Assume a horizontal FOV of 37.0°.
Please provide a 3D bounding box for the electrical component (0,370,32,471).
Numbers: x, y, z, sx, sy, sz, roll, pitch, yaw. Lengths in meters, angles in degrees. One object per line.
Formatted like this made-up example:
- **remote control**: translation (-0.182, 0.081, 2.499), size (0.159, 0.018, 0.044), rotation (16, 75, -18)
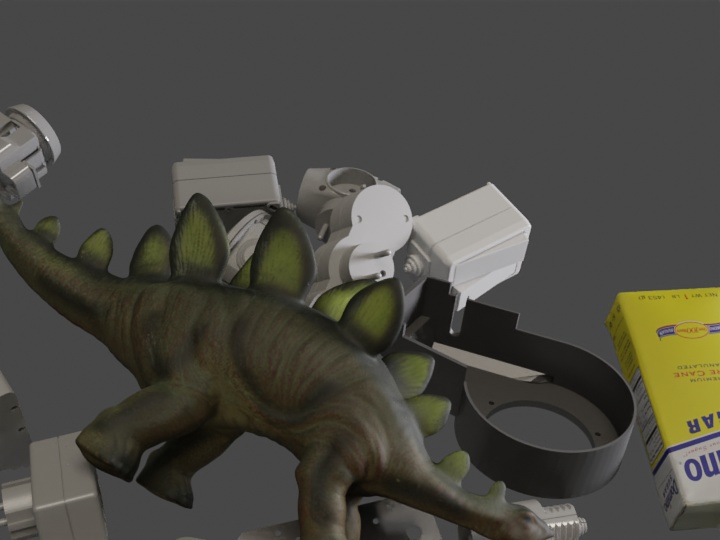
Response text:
- **electrical component**: translation (-0.254, 0.095, 0.705), size (0.050, 0.089, 0.055), rotation (-28, 58, -24)

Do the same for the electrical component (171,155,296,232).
- **electrical component**: translation (-0.100, -0.053, 0.855), size (0.096, 0.061, 0.061), rotation (-5, 51, -9)

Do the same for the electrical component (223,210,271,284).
- **electrical component**: translation (-0.077, 0.000, 0.804), size (0.051, 0.080, 0.080), rotation (31, 55, 13)

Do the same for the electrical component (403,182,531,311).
- **electrical component**: translation (0.079, -0.013, 0.836), size (0.096, 0.061, 0.061), rotation (-25, 57, -22)

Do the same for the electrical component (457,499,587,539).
- **electrical component**: translation (0.108, 0.172, 0.699), size (0.081, 0.043, 0.043), rotation (-7, 52, -10)

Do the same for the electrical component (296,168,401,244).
- **electrical component**: translation (-0.013, -0.044, 0.860), size (0.077, 0.044, 0.079), rotation (13, 36, 6)

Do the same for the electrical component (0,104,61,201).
- **electrical component**: translation (-0.285, -0.099, 0.883), size (0.078, 0.058, 0.057), rotation (33, 59, 21)

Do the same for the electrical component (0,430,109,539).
- **electrical component**: translation (-0.201, 0.147, 0.672), size (0.076, 0.047, 0.083), rotation (-12, 23, -14)

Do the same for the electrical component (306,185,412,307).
- **electrical component**: translation (0.000, 0.000, 0.785), size (0.052, 0.074, 0.138), rotation (30, 70, -21)
